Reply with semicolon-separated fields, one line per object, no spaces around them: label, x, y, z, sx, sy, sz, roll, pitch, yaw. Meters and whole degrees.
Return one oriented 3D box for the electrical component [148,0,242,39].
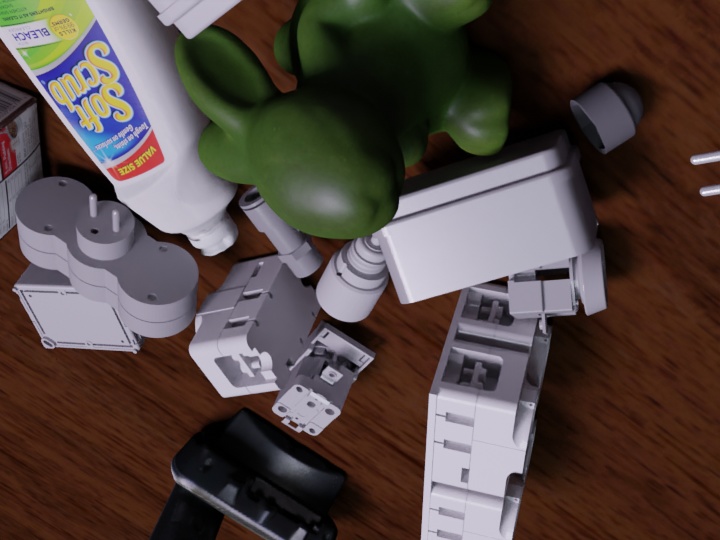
electrical component;-0.059;-0.170;0.509;0.078;0.113;0.057;-26;115;38

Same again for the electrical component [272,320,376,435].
electrical component;-0.030;0.079;0.768;0.042;0.063;0.081;33;135;-9

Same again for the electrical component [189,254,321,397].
electrical component;-0.072;0.037;0.726;0.056;0.089;0.050;-11;126;30

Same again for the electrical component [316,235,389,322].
electrical component;0.000;0.000;0.698;0.040;0.040;0.078;26;135;-3

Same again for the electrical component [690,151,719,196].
electrical component;0.189;-0.048;0.485;0.074;0.052;0.138;-8;128;28

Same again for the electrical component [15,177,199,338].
electrical component;-0.165;-0.020;0.700;0.138;0.052;0.073;32;143;14

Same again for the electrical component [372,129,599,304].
electrical component;0.069;-0.031;0.596;0.113;0.078;0.057;-17;101;19

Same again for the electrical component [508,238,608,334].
electrical component;0.119;0.004;0.645;0.055;0.066;0.048;-5;172;15

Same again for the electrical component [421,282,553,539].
electrical component;0.085;0.111;0.722;0.060;0.105;0.186;11;135;12

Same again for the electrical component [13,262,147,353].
electrical component;-0.197;0.016;0.776;0.096;0.061;0.061;2;132;20
